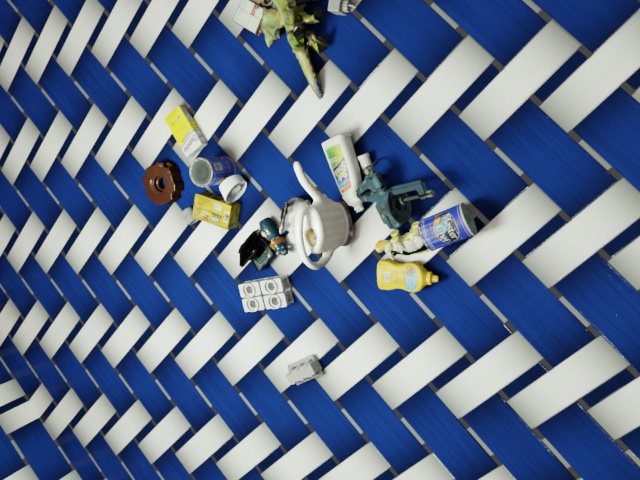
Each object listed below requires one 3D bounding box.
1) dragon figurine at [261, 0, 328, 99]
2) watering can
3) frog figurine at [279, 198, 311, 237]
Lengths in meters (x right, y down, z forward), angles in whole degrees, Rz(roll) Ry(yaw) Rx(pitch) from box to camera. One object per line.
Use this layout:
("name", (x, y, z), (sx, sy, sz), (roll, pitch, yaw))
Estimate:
("dragon figurine", (-0.102, -0.668, 1.675), (0.245, 0.123, 0.402), (26, 134, 45))
("watering can", (0.005, -0.083, 1.644), (0.104, 0.226, 0.345), (3, 100, 44))
("frog figurine", (-0.054, -0.070, 1.757), (0.159, 0.123, 0.137), (11, 97, -12))
